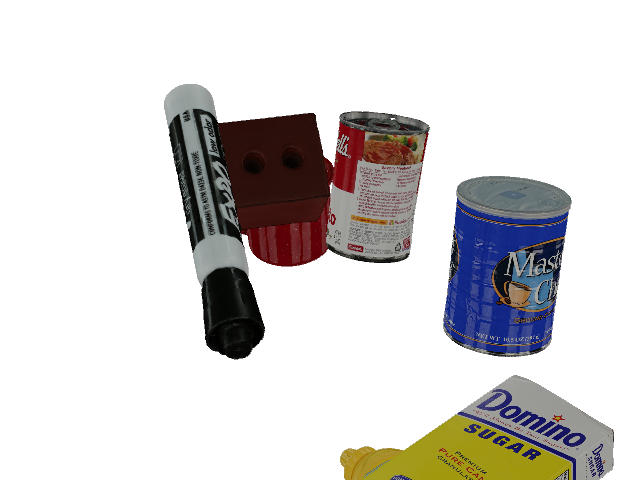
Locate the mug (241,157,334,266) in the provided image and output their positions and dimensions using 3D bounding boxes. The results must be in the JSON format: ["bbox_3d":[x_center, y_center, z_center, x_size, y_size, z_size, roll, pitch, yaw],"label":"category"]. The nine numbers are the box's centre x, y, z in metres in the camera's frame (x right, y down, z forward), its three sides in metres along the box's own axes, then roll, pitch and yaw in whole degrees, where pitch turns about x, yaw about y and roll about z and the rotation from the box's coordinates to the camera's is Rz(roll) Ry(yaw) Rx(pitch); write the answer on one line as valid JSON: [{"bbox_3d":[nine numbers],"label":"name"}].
[{"bbox_3d":[-0.043,-0.029,1.015,0.117,0.081,0.093,-1,35,5],"label":"mug"}]

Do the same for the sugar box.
[{"bbox_3d":[0.108,0.164,0.728,0.176,0.048,0.093,-31,39,-27],"label":"sugar box"}]

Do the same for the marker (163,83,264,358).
[{"bbox_3d":[-0.038,-0.009,0.366,0.020,0.121,0.020,-9,-42,-8],"label":"marker"}]

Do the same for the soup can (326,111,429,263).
[{"bbox_3d":[0.042,-0.041,0.809,0.068,0.102,0.068,6,17,-2],"label":"soup can"}]

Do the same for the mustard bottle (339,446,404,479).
[{"bbox_3d":[0.081,0.231,0.935,0.096,0.058,0.192,-19,27,-32],"label":"mustard bottle"}]

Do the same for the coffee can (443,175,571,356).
[{"bbox_3d":[0.171,0.022,0.987,0.103,0.140,0.103,3,21,-1],"label":"coffee can"}]

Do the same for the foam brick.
[{"bbox_3d":[-0.040,-0.037,0.613,0.078,0.053,0.051,-8,-13,-9],"label":"foam brick"}]
